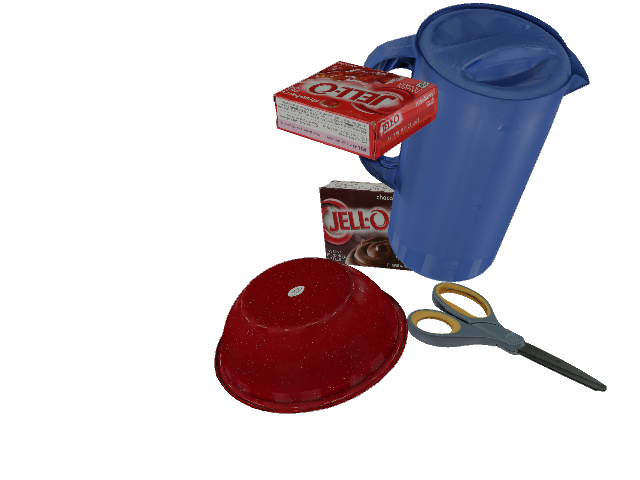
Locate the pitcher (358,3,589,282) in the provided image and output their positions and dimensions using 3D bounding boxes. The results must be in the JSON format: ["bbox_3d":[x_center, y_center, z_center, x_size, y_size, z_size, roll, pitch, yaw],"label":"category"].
[{"bbox_3d":[0.120,-0.079,0.955,0.149,0.243,0.144,39,52,26],"label":"pitcher"}]

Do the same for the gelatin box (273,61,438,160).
[{"bbox_3d":[0.024,-0.092,0.733,0.089,0.030,0.073,21,39,35],"label":"gelatin box"}]

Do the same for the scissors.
[{"bbox_3d":[0.160,0.099,0.993,0.096,0.016,0.202,-21,39,-25],"label":"scissors"}]

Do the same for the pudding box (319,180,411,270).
[{"bbox_3d":[0.057,-0.018,1.192,0.114,0.090,0.039,4,22,29],"label":"pudding box"}]

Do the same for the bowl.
[{"bbox_3d":[-0.013,0.062,0.855,0.162,0.055,0.162,-10,34,7],"label":"bowl"}]
